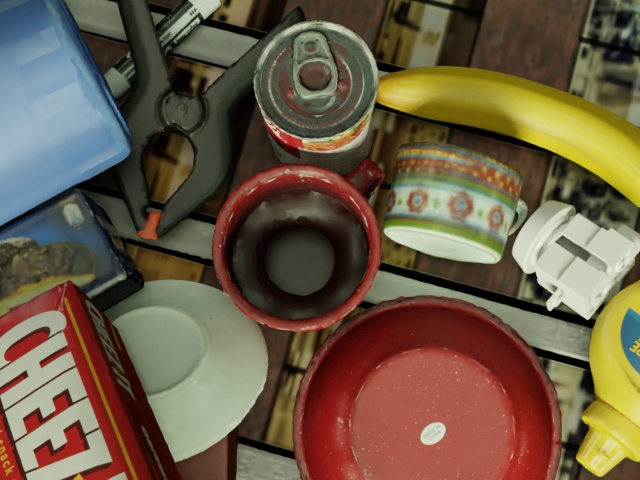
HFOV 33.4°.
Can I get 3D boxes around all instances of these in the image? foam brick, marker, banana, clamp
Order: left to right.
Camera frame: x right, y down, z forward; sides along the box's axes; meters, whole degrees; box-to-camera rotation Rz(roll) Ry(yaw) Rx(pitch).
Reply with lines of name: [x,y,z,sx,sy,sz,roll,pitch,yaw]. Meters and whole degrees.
marker: [-0.112,-0.116,0.678,0.121,0.020,0.020,-45,81,-6]
foam brick: [-0.088,0.132,0.616,0.078,0.051,0.053,1,79,3]
clamp: [-0.074,-0.082,0.657,0.120,0.039,0.171,6,92,-2]
banana: [0.131,-0.068,0.640,0.198,0.037,0.069,26,38,13]

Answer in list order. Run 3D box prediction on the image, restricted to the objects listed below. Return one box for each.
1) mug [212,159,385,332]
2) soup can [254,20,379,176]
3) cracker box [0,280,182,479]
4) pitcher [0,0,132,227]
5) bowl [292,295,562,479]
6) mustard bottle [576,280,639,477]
mug: [-0.004,0.001,0.621,0.093,0.081,0.117,37,83,8]
soup can: [0.000,-0.078,0.624,0.068,0.102,0.068,0,80,2]
cracker box: [-0.179,0.141,0.519,0.213,0.072,0.164,-29,57,-2]
pitcher: [-0.235,-0.051,0.572,0.242,0.149,0.145,-27,81,-5]
bowl: [0.063,0.109,0.613,0.162,0.055,0.162,0,80,3]
mustard bottle: [0.213,0.057,0.614,0.096,0.058,0.191,40,84,8]
